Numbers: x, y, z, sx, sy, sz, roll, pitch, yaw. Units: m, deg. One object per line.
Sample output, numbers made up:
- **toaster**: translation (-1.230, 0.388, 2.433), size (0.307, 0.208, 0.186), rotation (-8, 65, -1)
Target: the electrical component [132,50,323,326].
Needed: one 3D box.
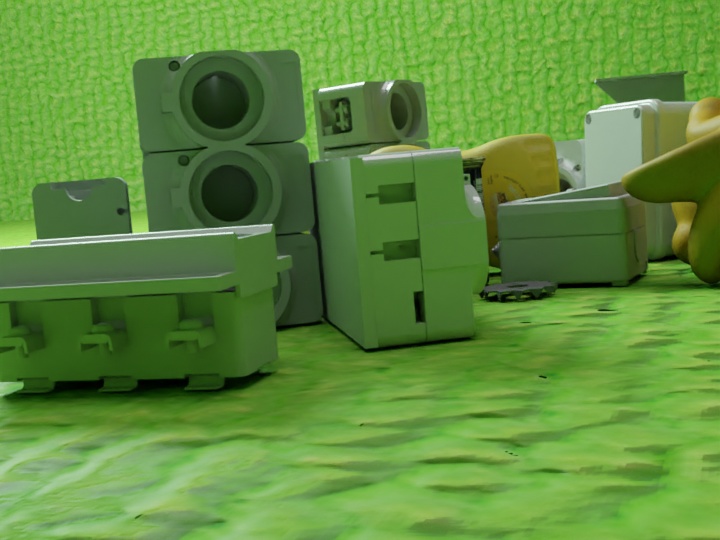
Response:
- **electrical component**: translation (-0.075, -0.043, 0.601), size (0.089, 0.150, 0.062), rotation (-6, 4, -11)

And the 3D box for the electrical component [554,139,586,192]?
- **electrical component**: translation (0.172, -0.059, 0.863), size (0.056, 0.089, 0.050), rotation (-10, 8, -40)

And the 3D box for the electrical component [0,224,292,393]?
- **electrical component**: translation (-0.099, 0.017, 0.467), size (0.121, 0.063, 0.079), rotation (-3, 6, 18)

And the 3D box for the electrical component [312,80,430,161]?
- **electrical component**: translation (0.018, -0.081, 0.908), size (0.062, 0.150, 0.089), rotation (-2, 6, 37)

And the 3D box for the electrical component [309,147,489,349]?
- **electrical component**: translation (0.015, -0.016, 0.567), size (0.062, 0.089, 0.150), rotation (-6, 6, -11)

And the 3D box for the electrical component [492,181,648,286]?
- **electrical component**: translation (0.129, -0.023, 0.685), size (0.096, 0.061, 0.062), rotation (-2, 6, 27)

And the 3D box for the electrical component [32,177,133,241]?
- **electrical component**: translation (-0.153, -0.006, 0.609), size (0.050, 0.089, 0.056), rotation (-6, 6, -10)

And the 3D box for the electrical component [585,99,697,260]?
- **electrical component**: translation (0.209, -0.066, 0.790), size (0.057, 0.113, 0.078), rotation (-4, 5, -22)
